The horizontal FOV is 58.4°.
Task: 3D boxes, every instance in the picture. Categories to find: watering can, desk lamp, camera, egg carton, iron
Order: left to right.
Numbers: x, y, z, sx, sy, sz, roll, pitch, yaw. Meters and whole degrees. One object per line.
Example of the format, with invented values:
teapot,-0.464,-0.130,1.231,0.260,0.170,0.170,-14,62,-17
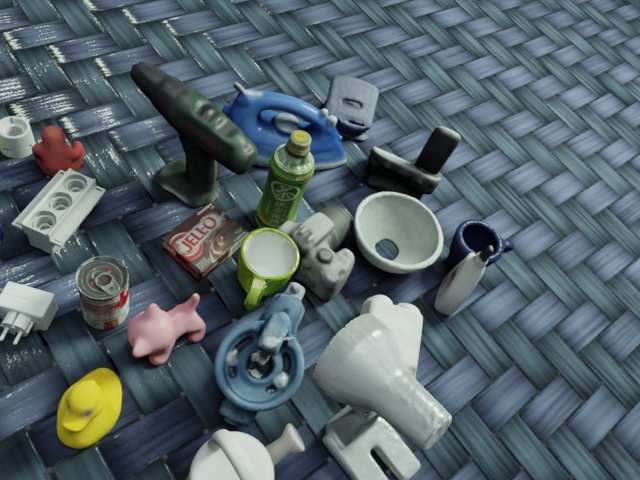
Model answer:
watering can,-0.101,0.279,0.689,0.101,0.194,0.173,37,54,9
iron,-0.056,-0.216,1.072,0.258,0.141,0.118,10,55,-12
camera,0.009,0.003,0.970,0.143,0.100,0.137,41,55,11
desk lamp,0.078,0.227,0.771,0.118,0.213,0.203,-31,70,-32
egg carton,0.107,0.161,0.914,0.107,0.069,0.150,18,53,-5

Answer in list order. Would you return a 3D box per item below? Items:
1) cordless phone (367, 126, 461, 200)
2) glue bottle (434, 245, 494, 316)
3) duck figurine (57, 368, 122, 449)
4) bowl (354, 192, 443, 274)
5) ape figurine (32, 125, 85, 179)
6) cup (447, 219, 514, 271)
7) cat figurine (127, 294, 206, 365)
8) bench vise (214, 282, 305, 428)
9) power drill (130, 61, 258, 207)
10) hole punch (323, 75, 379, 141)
cordless phone,0.176,-0.165,1.085,0.147,0.185,0.094,22,53,-2
glue bottle,0.248,0.058,0.965,0.037,0.173,0.078,25,53,0
duck figurine,-0.299,0.209,0.740,0.077,0.086,0.104,22,53,-2
bowl,0.131,-0.001,1.029,0.168,0.074,0.167,9,55,-12
ape figurine,-0.430,-0.149,0.937,0.078,0.092,0.076,9,55,-12
cup,0.285,0.024,1.049,0.118,0.095,0.091,4,56,-15
cat figurine,-0.220,0.120,0.806,0.128,0.117,0.067,-35,73,-33
bench vise,-0.075,0.130,0.783,0.121,0.219,0.207,11,54,-10
power drill,-0.214,-0.158,0.940,0.229,0.208,0.076,31,53,4
hole punch,0.063,-0.272,1.180,0.109,0.091,0.101,13,54,-9
